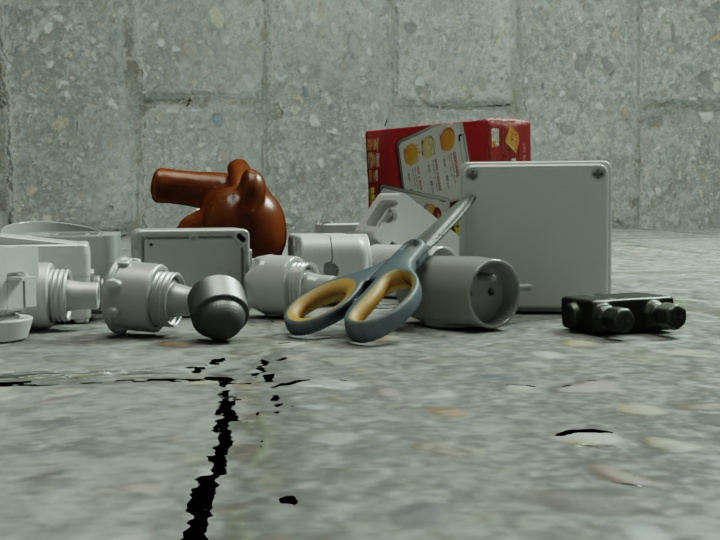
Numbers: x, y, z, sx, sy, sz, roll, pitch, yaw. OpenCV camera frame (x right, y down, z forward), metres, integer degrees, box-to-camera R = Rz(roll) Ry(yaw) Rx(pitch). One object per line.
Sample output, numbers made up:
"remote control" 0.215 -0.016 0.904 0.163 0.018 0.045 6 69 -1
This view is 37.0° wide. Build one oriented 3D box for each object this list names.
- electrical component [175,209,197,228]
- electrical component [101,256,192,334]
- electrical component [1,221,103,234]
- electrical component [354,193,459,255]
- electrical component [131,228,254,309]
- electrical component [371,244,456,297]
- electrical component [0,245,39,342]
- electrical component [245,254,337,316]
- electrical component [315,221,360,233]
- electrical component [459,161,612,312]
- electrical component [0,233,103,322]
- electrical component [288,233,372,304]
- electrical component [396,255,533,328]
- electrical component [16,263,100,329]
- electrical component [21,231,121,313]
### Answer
"electrical component" -0.160 -0.017 1.094 0.077 0.065 0.047 -34 -18 36
"electrical component" -0.124 0.017 0.660 0.062 0.048 0.048 5 5 12
"electrical component" -0.267 -0.011 0.955 0.099 0.064 0.099 -1 4 0
"electrical component" 0.047 -0.026 0.982 0.089 0.050 0.056 37 -10 -20
"electrical component" -0.119 0.000 0.788 0.096 0.061 0.061 -1 4 -15
"electrical component" 0.054 0.000 0.919 0.077 0.043 0.079 3 5 45
"electrical component" -0.220 0.014 0.641 0.066 0.055 0.048 2 4 30
"electrical component" -0.046 0.011 0.757 0.062 0.043 0.043 3 5 24
"electrical component" 0.005 -0.019 1.079 0.096 0.061 0.062 -1 3 -9
"electrical component" 0.129 -0.024 0.795 0.109 0.108 0.056 0 1 10
"electrical component" -0.222 0.004 0.747 0.096 0.061 0.062 -1 4 -13
"electrical component" -0.024 -0.002 0.880 0.059 0.053 0.095 -1 4 -10
"electrical component" 0.078 0.013 0.710 0.079 0.044 0.077 -2 4 -34
"electrical component" -0.200 0.016 0.693 0.062 0.043 0.043 1 4 -7
"electrical component" -0.226 0.000 0.839 0.078 0.057 0.113 -1 4 -11
